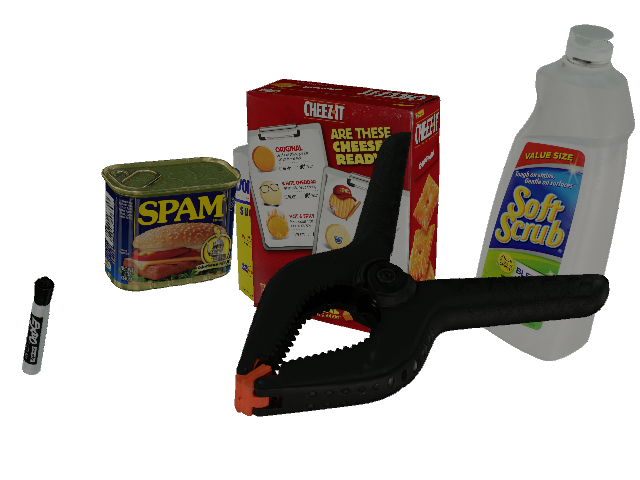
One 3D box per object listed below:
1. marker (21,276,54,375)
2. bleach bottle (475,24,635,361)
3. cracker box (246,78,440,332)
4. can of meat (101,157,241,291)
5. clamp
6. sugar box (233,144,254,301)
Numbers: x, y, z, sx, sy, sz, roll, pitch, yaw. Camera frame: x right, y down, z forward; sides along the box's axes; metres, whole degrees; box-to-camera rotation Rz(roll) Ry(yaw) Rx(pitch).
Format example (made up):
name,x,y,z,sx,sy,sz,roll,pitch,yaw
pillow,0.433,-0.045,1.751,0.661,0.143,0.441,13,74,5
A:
name,x,y,z,sx,sy,sz,roll,pitch,yaw
marker,-0.282,0.085,1.067,0.020,0.121,0.020,13,34,-9
bleach bottle,0.171,-0.037,0.788,0.067,0.251,0.103,-22,40,-35
cracker box,0.021,-0.031,0.969,0.164,0.214,0.072,11,24,26
can of meat,-0.115,-0.013,0.819,0.101,0.084,0.057,-7,27,-27
clamp,0.031,0.022,0.583,0.209,0.036,0.165,-27,55,-26
sugar box,-0.057,-0.012,1.178,0.048,0.176,0.093,-17,28,-27
